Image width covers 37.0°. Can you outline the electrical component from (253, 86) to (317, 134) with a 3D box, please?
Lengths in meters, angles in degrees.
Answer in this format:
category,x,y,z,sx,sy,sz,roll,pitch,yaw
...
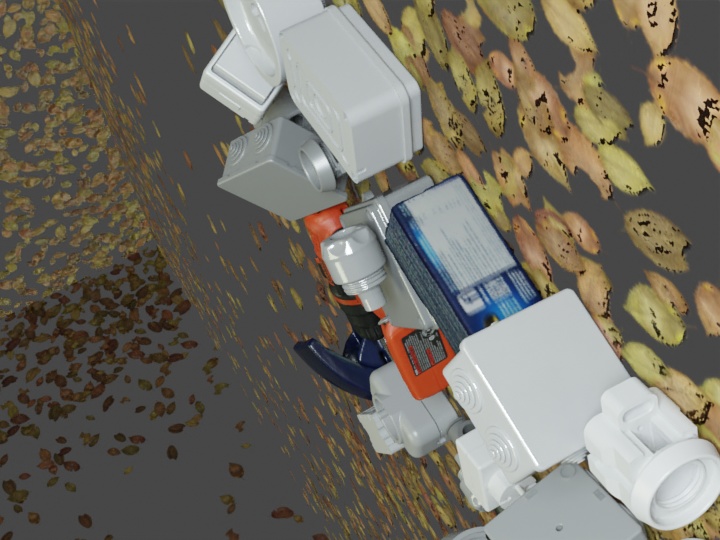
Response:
category,x,y,z,sx,sy,sz,roll,pitch,yaw
electrical component,-0.067,-0.139,1.014,0.047,0.055,0.055,45,159,43

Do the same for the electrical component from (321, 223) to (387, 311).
category,x,y,z,sx,sy,sz,roll,pitch,yaw
electrical component,0.000,0.000,0.797,0.062,0.043,0.043,65,167,-15

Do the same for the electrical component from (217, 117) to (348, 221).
category,x,y,z,sx,sy,sz,roll,pitch,yaw
electrical component,-0.066,-0.091,0.972,0.100,0.048,0.100,25,154,-33

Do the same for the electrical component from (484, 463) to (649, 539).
category,x,y,z,sx,sy,sz,roll,pitch,yaw
electrical component,0.147,0.192,0.753,0.099,0.100,0.048,46,172,51

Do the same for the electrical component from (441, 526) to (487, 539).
category,x,y,z,sx,sy,sz,roll,pitch,yaw
electrical component,0.121,0.306,1.063,0.108,0.108,0.060,59,160,14

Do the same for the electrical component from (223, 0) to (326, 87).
category,x,y,z,sx,sy,sz,roll,pitch,yaw
electrical component,-0.062,-0.206,0.846,0.108,0.060,0.108,57,166,23

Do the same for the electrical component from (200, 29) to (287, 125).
category,x,y,z,sx,sy,sz,roll,pitch,yaw
electrical component,-0.086,-0.184,0.926,0.062,0.096,0.061,34,170,-8

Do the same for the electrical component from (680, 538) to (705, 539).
category,x,y,z,sx,sy,sz,roll,pitch,yaw
electrical component,0.214,0.214,0.656,0.079,0.044,0.077,52,163,38

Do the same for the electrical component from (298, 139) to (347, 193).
category,x,y,z,sx,sy,sz,roll,pitch,yaw
electrical component,-0.018,-0.096,0.908,0.048,0.055,0.066,63,167,-2

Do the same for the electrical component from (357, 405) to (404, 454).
category,x,y,z,sx,sy,sz,roll,pitch,yaw
electrical component,0.040,0.171,1.213,0.050,0.056,0.089,62,167,2

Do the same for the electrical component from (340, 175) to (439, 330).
category,x,y,z,sx,sy,sz,roll,pitch,yaw
electrical component,0.040,-0.012,0.849,0.108,0.056,0.109,64,167,-5

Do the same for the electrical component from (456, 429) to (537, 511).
category,x,y,z,sx,sy,sz,roll,pitch,yaw
electrical component,0.125,0.178,0.918,0.076,0.047,0.065,49,161,45

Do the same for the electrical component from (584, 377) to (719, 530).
category,x,y,z,sx,sy,sz,roll,pitch,yaw
electrical component,0.166,0.107,0.603,0.057,0.058,0.078,50,162,52

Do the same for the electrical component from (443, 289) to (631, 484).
category,x,y,z,sx,sy,sz,roll,pitch,yaw
electrical component,0.110,0.072,0.656,0.099,0.100,0.048,59,153,15

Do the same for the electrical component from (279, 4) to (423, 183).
category,x,y,z,sx,sy,sz,roll,pitch,yaw
electrical component,-0.006,-0.131,0.787,0.113,0.057,0.078,55,165,32

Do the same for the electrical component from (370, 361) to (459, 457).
category,x,y,z,sx,sy,sz,roll,pitch,yaw
electrical component,0.052,0.139,1.094,0.095,0.059,0.053,56,165,28

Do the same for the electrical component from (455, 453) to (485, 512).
category,x,y,z,sx,sy,sz,roll,pitch,yaw
electrical component,0.112,0.203,1.047,0.061,0.035,0.035,56,165,39
